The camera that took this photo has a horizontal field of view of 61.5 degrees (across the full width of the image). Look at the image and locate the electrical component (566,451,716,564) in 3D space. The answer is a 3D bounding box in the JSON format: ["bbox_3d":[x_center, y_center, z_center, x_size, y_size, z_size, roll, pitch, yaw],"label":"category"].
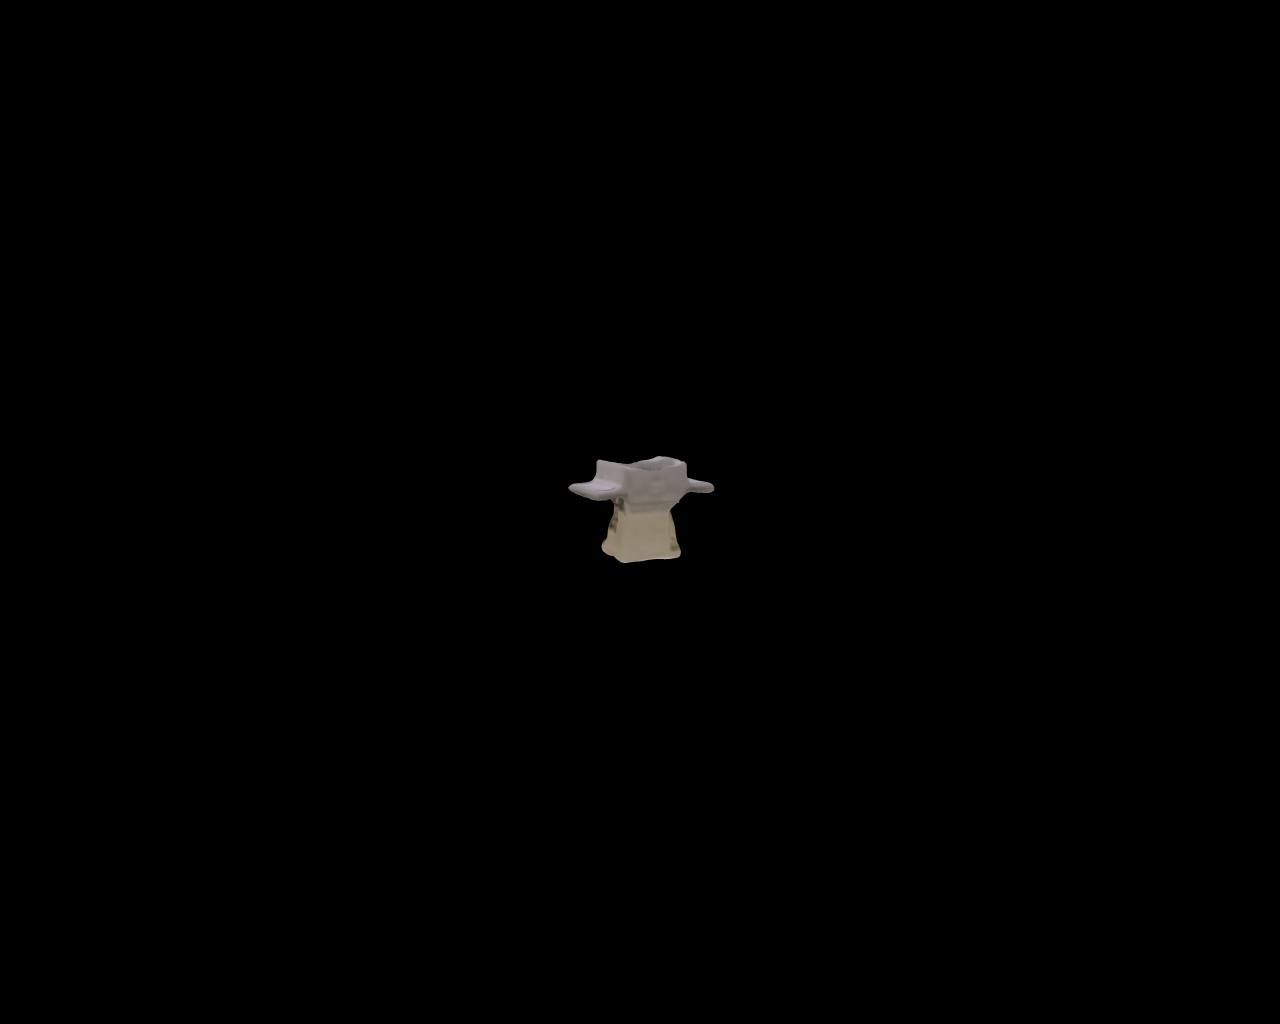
[{"bbox_3d":[0.001,-0.003,0.650,0.081,0.063,0.042,-5,12,-24],"label":"electrical component"}]
